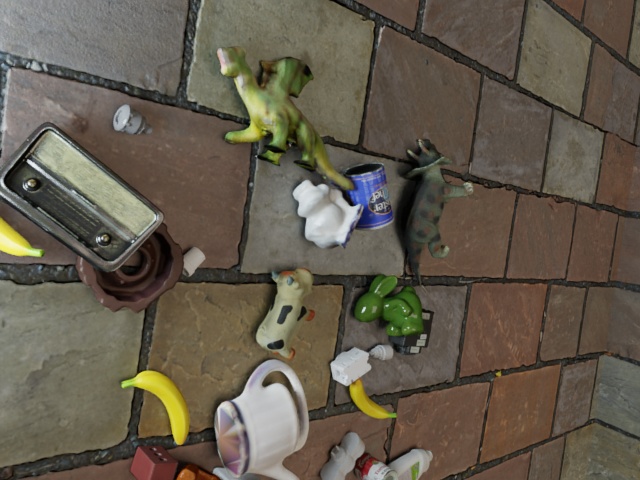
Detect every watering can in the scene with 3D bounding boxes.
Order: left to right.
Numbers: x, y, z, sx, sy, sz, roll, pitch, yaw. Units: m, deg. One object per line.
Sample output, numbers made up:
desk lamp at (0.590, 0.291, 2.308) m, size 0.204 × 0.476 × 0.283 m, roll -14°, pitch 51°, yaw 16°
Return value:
watering can at (-0.109, 0.442, 1.108) m, size 0.225 × 0.103 × 0.349 m, roll -6°, pitch 85°, yaw -40°

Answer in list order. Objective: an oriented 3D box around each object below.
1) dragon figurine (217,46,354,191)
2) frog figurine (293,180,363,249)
dragon figurine at (-0.056, -0.271, 1.080) m, size 0.407 × 0.122 × 0.245 m, roll 21°, pitch 75°, yaw -41°
frog figurine at (0.004, -0.059, 1.173) m, size 0.159 × 0.122 × 0.138 m, roll 28°, pitch 86°, yaw -3°
